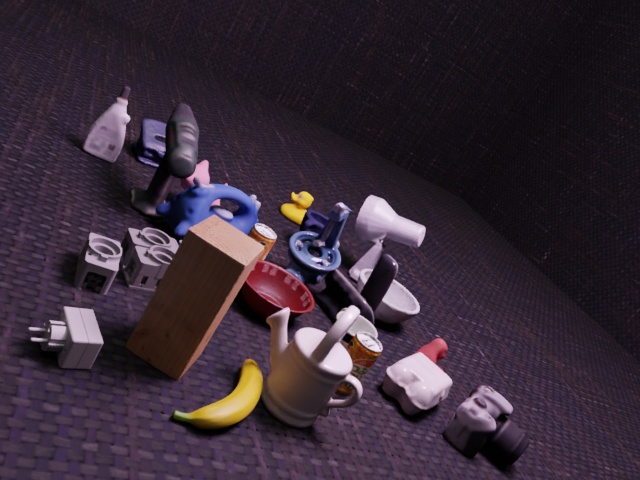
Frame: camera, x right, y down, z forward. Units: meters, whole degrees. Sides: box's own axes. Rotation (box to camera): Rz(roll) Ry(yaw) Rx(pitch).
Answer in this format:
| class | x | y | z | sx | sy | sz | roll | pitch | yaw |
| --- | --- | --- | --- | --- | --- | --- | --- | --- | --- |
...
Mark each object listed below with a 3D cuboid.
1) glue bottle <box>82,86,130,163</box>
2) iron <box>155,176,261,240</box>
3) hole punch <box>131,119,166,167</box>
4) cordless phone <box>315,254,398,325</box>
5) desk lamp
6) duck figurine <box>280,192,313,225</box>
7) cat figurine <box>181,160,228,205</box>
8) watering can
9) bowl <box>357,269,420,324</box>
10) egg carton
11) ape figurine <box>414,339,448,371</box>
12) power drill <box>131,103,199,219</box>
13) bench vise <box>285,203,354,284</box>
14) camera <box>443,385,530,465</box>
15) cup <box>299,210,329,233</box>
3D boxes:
| class | x | y | z | sx | sy | sz | roll | pitch | yaw |
| --- | --- | --- | --- | --- | --- | --- | --- | --- | --- |
| glue bottle | -0.454 | -0.259 | 1.258 | 0.078 | 0.173 | 0.037 | 25 | 20 | -20 |
| iron | -0.202 | -0.055 | 1.200 | 0.118 | 0.141 | 0.259 | 44 | 22 | 32 |
| hole punch | -0.397 | -0.235 | 1.419 | 0.109 | 0.091 | 0.100 | 16 | 25 | -41 |
| cordless phone | 0.088 | 0.091 | 1.226 | 0.094 | 0.185 | 0.147 | 10 | 29 | -48 |
| desk lamp | 0.162 | 0.018 | 1.487 | 0.203 | 0.213 | 0.118 | 37 | 19 | 15 |
| duck figurine | -0.050 | -0.093 | 1.625 | 0.104 | 0.086 | 0.077 | 31 | 19 | -5 |
| cat figurine | -0.268 | -0.121 | 1.296 | 0.128 | 0.117 | 0.067 | 17 | 24 | -38 |
| watering can | -0.009 | 0.172 | 0.853 | 0.173 | 0.194 | 0.101 | 29 | 19 | -9 |
| bowl | 0.148 | 0.146 | 1.360 | 0.168 | 0.074 | 0.167 | 29 | 19 | -11 |
| egg carton | 0.188 | 0.277 | 1.102 | 0.107 | 0.069 | 0.151 | 41 | 20 | 24 |
| ape figurine | 0.236 | 0.249 | 1.212 | 0.076 | 0.092 | 0.078 | 28 | 19 | -12 |
| power drill | -0.313 | -0.159 | 1.179 | 0.076 | 0.208 | 0.229 | 21 | 21 | -30 |
| bench vise | 0.001 | -0.002 | 1.267 | 0.121 | 0.219 | 0.207 | 30 | 19 | -6 |
| camera | 0.324 | 0.353 | 1.078 | 0.136 | 0.100 | 0.144 | 40 | 20 | 20 |
| cup | -0.024 | -0.014 | 1.455 | 0.091 | 0.095 | 0.118 | 39 | 20 | 19 |
